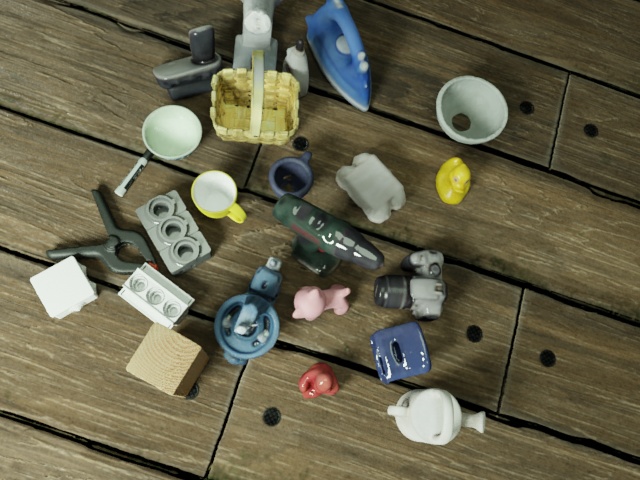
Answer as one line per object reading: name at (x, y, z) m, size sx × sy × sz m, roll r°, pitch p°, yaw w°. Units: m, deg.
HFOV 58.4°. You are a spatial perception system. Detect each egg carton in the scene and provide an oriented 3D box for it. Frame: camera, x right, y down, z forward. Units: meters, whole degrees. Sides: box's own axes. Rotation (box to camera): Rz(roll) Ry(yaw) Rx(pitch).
egg carton at (0.111, -0.113, 1.234) m, size 0.107 × 0.069 × 0.150 m, roll -40°, pitch 83°, yaw -16°

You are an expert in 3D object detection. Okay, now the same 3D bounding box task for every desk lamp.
desk lamp at (-0.130, -0.473, 1.228) m, size 0.118 × 0.213 × 0.203 m, roll 4°, pitch 74°, yaw -6°

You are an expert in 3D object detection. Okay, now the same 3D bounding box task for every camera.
camera at (0.183, 0.089, 1.170) m, size 0.137 × 0.100 × 0.143 m, roll 4°, pitch 74°, yaw -7°

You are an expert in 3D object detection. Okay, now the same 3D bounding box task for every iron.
iron at (0.064, -0.430, 1.280) m, size 0.119 × 0.141 × 0.258 m, roll -23°, pitch 78°, yaw -13°

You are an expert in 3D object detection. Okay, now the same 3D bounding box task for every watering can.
watering can at (0.218, 0.324, 1.059) m, size 0.173 × 0.194 × 0.101 m, roll -12°, pitch 76°, yaw -11°

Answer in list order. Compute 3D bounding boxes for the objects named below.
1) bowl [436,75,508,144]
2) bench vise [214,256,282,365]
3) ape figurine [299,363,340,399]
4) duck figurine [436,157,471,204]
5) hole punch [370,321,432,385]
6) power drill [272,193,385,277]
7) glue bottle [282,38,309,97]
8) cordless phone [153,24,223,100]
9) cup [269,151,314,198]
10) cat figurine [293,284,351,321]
bowl at (0.337, -0.286, 1.311) m, size 0.167 × 0.074 × 0.167 m, roll 2°, pitch 74°, yaw -7°
bench vise at (-0.131, 0.121, 1.056) m, size 0.121 × 0.219 × 0.207 m, roll 5°, pitch 74°, yaw -6°
ape figurine at (0.002, 0.273, 1.098) m, size 0.078 × 0.092 × 0.076 m, roll 25°, pitch 73°, yaw 0°
duck figurine at (0.302, -0.139, 1.259) m, size 0.077 × 0.086 × 0.104 m, roll 9°, pitch 73°, yaw -5°
hole punch at (0.158, 0.224, 1.133) m, size 0.101 × 0.091 × 0.108 m, roll -12°, pitch 76°, yaw -11°
power drill at (0.010, 0.004, 1.115) m, size 0.229 × 0.208 × 0.076 m, roll 33°, pitch 73°, yaw 3°
glue bottle at (-0.050, -0.380, 1.234) m, size 0.037 × 0.173 × 0.078 m, roll -26°, pitch 79°, yaw -13°
cordless phone at (-0.279, -0.385, 1.198) m, size 0.148 × 0.185 × 0.094 m, roll -23°, pitch 78°, yaw -13°
cup at (-0.056, -0.127, 1.202) m, size 0.091 × 0.095 × 0.118 m, roll 32°, pitch 73°, yaw 2°
cat figurine at (0.001, 0.118, 1.128) m, size 0.128 × 0.117 × 0.067 m, roll -14°, pitch 76°, yaw -11°
